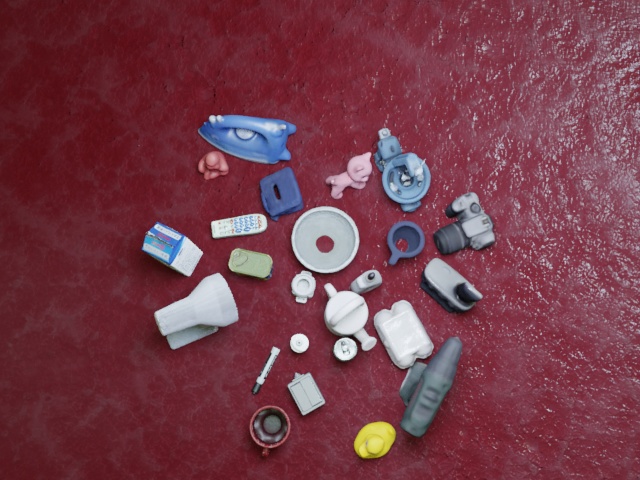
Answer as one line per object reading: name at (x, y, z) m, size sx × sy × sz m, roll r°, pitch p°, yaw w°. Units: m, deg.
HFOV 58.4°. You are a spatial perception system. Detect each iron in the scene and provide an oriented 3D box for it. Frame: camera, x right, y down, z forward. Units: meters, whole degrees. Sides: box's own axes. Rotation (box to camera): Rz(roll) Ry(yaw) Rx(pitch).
iron at (-0.195, -0.279, 1.452) m, size 0.258 × 0.141 × 0.119 m, roll 9°, pitch 78°, yaw 1°

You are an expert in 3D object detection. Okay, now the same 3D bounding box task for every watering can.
watering can at (0.068, 0.175, 1.335) m, size 0.172 × 0.194 × 0.101 m, roll 33°, pitch 80°, yaw 6°

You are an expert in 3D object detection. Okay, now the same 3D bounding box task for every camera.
camera at (0.351, -0.033, 1.431) m, size 0.137 × 0.101 × 0.143 m, roll -23°, pitch 79°, yaw -5°

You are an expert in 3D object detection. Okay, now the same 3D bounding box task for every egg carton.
egg carton at (0.200, 0.229, 1.390) m, size 0.107 × 0.069 × 0.150 m, roll -28°, pitch 80°, yaw -6°

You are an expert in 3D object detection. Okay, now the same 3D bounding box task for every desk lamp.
desk lamp at (-0.285, 0.171, 1.320) m, size 0.203 × 0.213 × 0.118 m, roll -25°, pitch 79°, yaw -6°

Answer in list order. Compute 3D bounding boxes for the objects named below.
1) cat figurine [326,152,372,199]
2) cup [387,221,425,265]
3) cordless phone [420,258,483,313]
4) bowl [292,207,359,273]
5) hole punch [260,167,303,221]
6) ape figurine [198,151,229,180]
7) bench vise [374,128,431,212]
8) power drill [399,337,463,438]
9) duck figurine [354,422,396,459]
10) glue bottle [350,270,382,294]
cat figurine at (0.079, -0.167, 1.446) m, size 0.128 × 0.118 × 0.067 m, roll -26°, pitch 80°, yaw -6°
cup at (0.201, 0.018, 1.421) m, size 0.091 × 0.095 × 0.118 m, roll 31°, pitch 79°, yaw 6°
cordless phone at (0.318, 0.102, 1.359) m, size 0.147 × 0.185 × 0.094 m, roll 38°, pitch 80°, yaw 7°
bowl at (0.013, 0.005, 1.431) m, size 0.167 × 0.075 × 0.167 m, roll 0°, pitch 78°, yaw -1°
hole punch at (-0.099, -0.116, 1.446) m, size 0.101 × 0.091 × 0.108 m, roll -18°, pitch 79°, yaw -4°
ape figurine at (-0.271, -0.196, 1.459) m, size 0.077 × 0.092 × 0.076 m, roll 22°, pitch 79°, yaw 4°
bench vise at (0.189, -0.181, 1.398) m, size 0.121 × 0.220 × 0.207 m, roll -40°, pitch 81°, yaw -8°
power drill at (0.244, 0.328, 1.299) m, size 0.075 × 0.208 × 0.230 m, roll 25°, pitch 79°, yaw 5°
duck figurine at (0.130, 0.470, 1.330) m, size 0.104 × 0.086 × 0.077 m, roll -30°, pitch 80°, yaw -7°
glue bottle at (0.115, 0.096, 1.363) m, size 0.078 × 0.173 × 0.037 m, roll -26°, pitch 79°, yaw -6°
